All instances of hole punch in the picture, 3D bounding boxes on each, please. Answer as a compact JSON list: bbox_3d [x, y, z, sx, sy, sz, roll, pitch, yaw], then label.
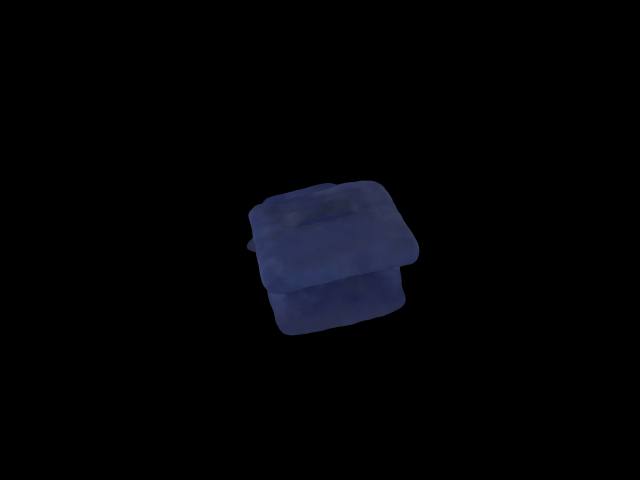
[{"bbox_3d":[0.004,0.001,0.400,0.109,0.091,0.101,-13,62,-7],"label":"hole punch"}]
